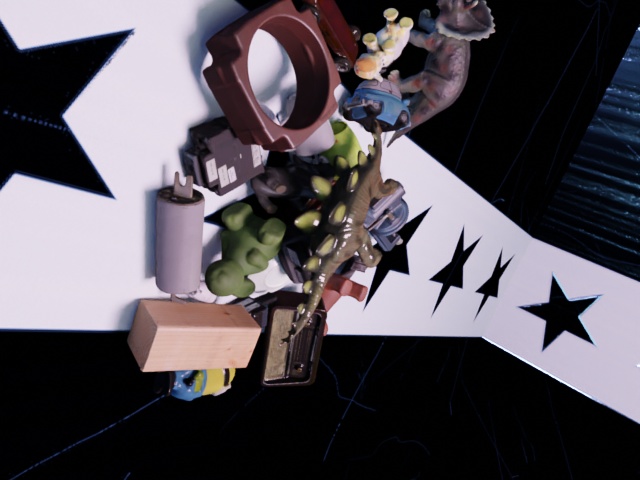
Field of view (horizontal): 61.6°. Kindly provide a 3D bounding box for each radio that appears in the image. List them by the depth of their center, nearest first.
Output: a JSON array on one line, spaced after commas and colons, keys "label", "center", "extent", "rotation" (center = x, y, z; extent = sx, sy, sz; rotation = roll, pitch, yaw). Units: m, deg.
[{"label": "radio", "center": [-0.063, 0.230, 1.239], "extent": [0.131, 0.073, 0.229], "rotation": [5, 118, -11]}]

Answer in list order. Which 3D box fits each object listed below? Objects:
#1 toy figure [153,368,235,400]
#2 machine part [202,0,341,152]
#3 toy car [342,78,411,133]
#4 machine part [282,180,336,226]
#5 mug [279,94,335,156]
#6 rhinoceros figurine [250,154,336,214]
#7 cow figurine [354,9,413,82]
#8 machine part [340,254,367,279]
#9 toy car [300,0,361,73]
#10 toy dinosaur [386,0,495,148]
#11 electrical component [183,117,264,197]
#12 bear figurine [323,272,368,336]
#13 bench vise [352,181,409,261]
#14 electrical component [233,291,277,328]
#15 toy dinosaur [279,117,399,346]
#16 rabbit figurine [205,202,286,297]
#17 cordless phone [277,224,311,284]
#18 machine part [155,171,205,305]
[{"label": "toy figure", "center": [-0.243, 0.271, 1.074], "extent": [0.180, 0.082, 0.089], "rotation": [17, 102, -54]}, {"label": "machine part", "center": [-0.072, -0.259, 0.856], "extent": [0.201, 0.087, 0.200], "rotation": [-49, 126, -32]}, {"label": "toy car", "center": [0.121, -0.293, 1.151], "extent": [0.161, 0.109, 0.103], "rotation": [12, 81, -45]}, {"label": "machine part", "center": [-0.009, -0.056, 1.174], "extent": [0.179, 0.056, 0.179], "rotation": [-32, 138, -35]}, {"label": "mug", "center": [-0.035, -0.219, 1.010], "extent": [0.110, 0.081, 0.107], "rotation": [-21, 122, -10]}, {"label": "rhinoceros figurine", "center": [-0.048, -0.112, 1.041], "extent": [0.190, 0.112, 0.073], "rotation": [-11, 140, -36]}, {"label": "cow figurine", "center": [0.122, -0.380, 1.101], "extent": [0.167, 0.068, 0.098], "rotation": [-54, 167, -16]}, {"label": "machine part", "center": [0.086, 0.067, 1.358], "extent": [0.084, 0.039, 0.139], "rotation": [-48, -175, -13]}, {"label": "toy car", "center": [0.018, -0.387, 0.971], "extent": [0.202, 0.053, 0.089], "rotation": [38, 61, -58]}, {"label": "toy dinosaur", "center": [0.263, -0.376, 1.186], "extent": [0.131, 0.192, 0.404], "rotation": [-23, 130, -41]}, {"label": "electrical component", "center": [-0.162, -0.143, 0.900], "extent": [0.134, 0.058, 0.114], "rotation": [-34, 136, -36]}, {"label": "bear figurine", "center": [0.010, 0.174, 1.308], "extent": [0.120, 0.132, 0.195], "rotation": [29, 83, -51]}, {"label": "bench vise", "center": [0.143, -0.032, 1.347], "extent": [0.223, 0.129, 0.240], "rotation": [-53, 142, -8]}, {"label": "electrical component", "center": [-0.146, 0.150, 1.125], "extent": [0.119, 0.075, 0.047], "rotation": [-24, 131, -47]}, {"label": "toy dinosaur", "center": [0.035, -0.021, 1.008], "extent": [0.198, 0.105, 0.471], "rotation": [28, 75, -53]}, {"label": "rabbit figurine", "center": [-0.159, 0.038, 0.989], "extent": [0.170, 0.121, 0.159], "rotation": [-54, 171, -38]}, {"label": "cordless phone", "center": [-0.003, -0.004, 1.117], "extent": [0.184, 0.089, 0.146], "rotation": [-48, 141, -29]}, {"label": "machine part", "center": [-0.234, 0.002, 0.891], "extent": [0.079, 0.079, 0.243], "rotation": [-21, 131, -45]}]
